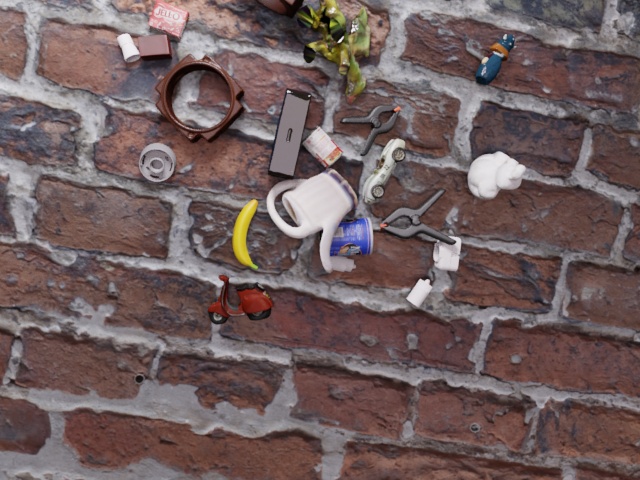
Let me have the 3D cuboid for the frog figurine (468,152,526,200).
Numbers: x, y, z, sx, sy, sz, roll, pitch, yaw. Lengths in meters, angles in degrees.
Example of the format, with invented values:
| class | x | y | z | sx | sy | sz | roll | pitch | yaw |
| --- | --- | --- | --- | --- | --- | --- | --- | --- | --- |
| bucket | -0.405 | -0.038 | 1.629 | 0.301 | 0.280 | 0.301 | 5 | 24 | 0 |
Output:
| class | x | y | z | sx | sy | sz | roll | pitch | yaw |
| --- | --- | --- | --- | --- | --- | --- | --- | --- | --- |
| frog figurine | 0.483 | -0.175 | 1.422 | 0.122 | 0.137 | 0.160 | 33 | 1 | -6 |

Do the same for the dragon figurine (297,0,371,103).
| class | x | y | z | sx | sy | sz | roll | pitch | yaw |
| --- | --- | --- | --- | --- | --- | --- | --- | --- | --- |
| dragon figurine | 0.058 | -0.559 | 1.344 | 0.122 | 0.404 | 0.246 | 5 | 24 | 30 |

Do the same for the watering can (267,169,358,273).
| class | x | y | z | sx | sy | sz | roll | pitch | yaw |
| --- | --- | --- | --- | --- | --- | --- | --- | --- | --- |
| watering can | 0.004 | -0.068 | 1.344 | 0.226 | 0.101 | 0.353 | -31 | 50 | -15 |
